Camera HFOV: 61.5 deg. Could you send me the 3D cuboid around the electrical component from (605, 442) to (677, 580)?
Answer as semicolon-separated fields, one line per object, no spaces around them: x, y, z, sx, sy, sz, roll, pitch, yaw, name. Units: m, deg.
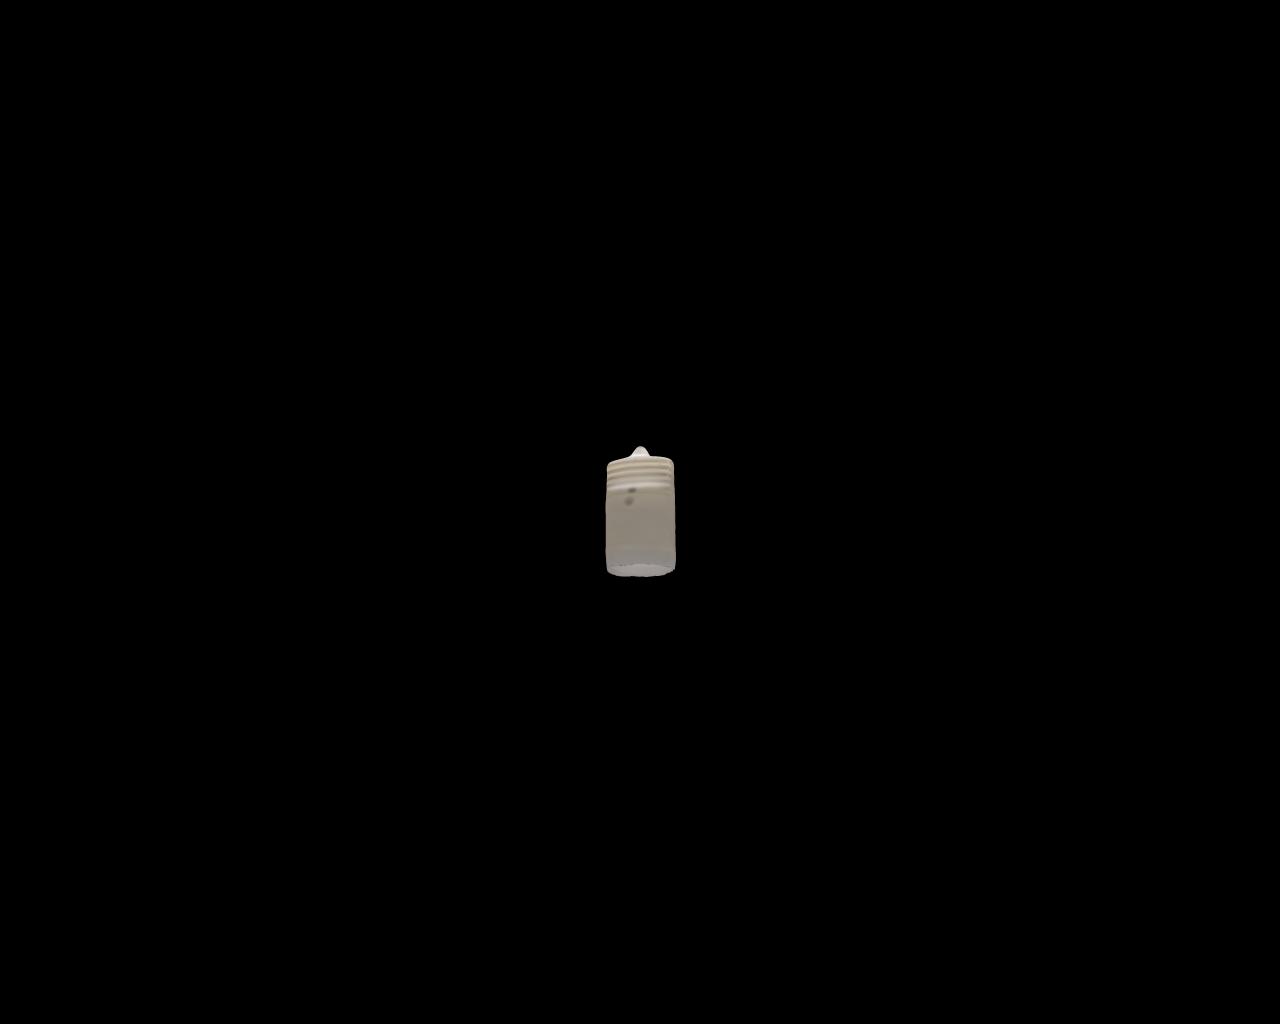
0.001;-0.003;0.650;0.043;0.081;0.043;0;-14;0;electrical component
